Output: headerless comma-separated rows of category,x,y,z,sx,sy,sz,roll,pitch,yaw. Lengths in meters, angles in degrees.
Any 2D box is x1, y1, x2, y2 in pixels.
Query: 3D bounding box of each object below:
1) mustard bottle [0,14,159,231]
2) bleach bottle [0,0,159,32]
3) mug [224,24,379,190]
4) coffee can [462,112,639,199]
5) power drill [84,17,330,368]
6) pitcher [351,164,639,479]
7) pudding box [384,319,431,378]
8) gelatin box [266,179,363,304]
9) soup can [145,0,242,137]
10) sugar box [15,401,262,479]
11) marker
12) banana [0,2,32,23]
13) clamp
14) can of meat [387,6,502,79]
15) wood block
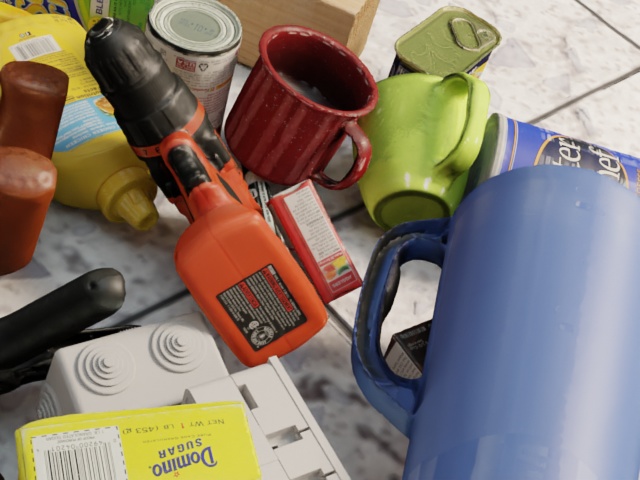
mustard bottle,-0.168,-0.077,0.738,0.096,0.058,0.192,-24,59,-30
bleach bottle,-0.217,-0.195,0.821,0.251,0.103,0.068,12,35,2
mug,-0.010,-0.084,0.760,0.117,0.082,0.093,47,40,15
coffee can,0.176,-0.023,0.770,0.140,0.103,0.102,17,45,-3
power drill,-0.069,-0.028,0.626,0.057,0.184,0.188,-32,38,2
pitcher,0.103,0.077,0.574,0.145,0.149,0.242,48,38,-21
pudding box,0.108,0.087,0.688,0.113,0.039,0.090,-19,56,-32
gelatin box,-0.005,0.001,0.682,0.030,0.089,0.073,-27,92,-4
soup can,-0.097,-0.116,0.768,0.068,0.102,0.068,9,46,-10
sugar box,-0.089,0.141,0.475,0.093,0.176,0.048,-2,46,-19
marker,-0.041,-0.023,0.757,0.020,0.020,0.121,1,48,-17
banana,-0.311,-0.163,0.779,0.197,0.037,0.070,-1,22,-21
clamp,-0.172,0.066,0.587,0.171,0.120,0.039,-18,64,2
can of meat,0.091,-0.126,0.853,0.057,0.084,0.101,35,47,15
wood block,-0.060,-0.209,0.877,0.206,0.090,0.090,24,45,5
